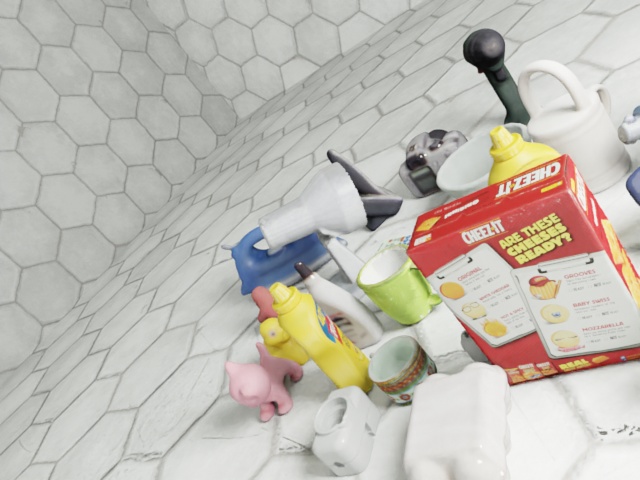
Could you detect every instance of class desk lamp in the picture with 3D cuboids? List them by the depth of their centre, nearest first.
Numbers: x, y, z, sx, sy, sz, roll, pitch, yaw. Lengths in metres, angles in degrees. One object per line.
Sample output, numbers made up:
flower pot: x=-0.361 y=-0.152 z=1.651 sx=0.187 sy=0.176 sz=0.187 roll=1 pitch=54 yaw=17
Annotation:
desk lamp: x=0.009 y=0.004 z=0.979 sx=0.203 sy=0.214 sz=0.117 roll=-41 pitch=22 yaw=-3

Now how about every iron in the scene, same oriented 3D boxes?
iron: x=-0.083 y=0.014 z=1.208 sx=0.257 sy=0.142 sz=0.118 roll=-29 pitch=24 yaw=26

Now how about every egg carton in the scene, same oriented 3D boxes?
egg carton: x=0.143 y=0.196 z=0.583 sx=0.107 sy=0.069 sz=0.150 roll=-26 pitch=26 yaw=32

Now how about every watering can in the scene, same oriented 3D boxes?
watering can: x=0.334 y=-0.156 z=0.784 sx=0.100 sy=0.194 sz=0.173 roll=-13 pitch=34 yaw=49

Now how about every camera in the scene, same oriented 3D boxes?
camera: x=0.230 y=-0.173 z=1.114 sx=0.142 sy=0.101 sz=0.137 roll=-22 pitch=28 yaw=38

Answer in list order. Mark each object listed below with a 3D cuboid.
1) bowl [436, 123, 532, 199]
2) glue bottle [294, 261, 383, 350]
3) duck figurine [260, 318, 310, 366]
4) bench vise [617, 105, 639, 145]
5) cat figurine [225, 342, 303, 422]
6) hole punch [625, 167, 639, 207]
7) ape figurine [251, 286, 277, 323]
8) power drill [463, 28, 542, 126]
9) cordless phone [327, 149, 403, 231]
bowl: x=0.282 y=-0.113 z=0.948 sx=0.167 sy=0.075 sz=0.167 roll=-33 pitch=22 yaw=16
glue bottle: x=0.017 y=0.094 z=0.845 sx=0.078 sy=0.173 sz=0.037 roll=-27 pitch=25 yaw=30
duck figurine: x=-0.068 y=0.167 z=0.962 sx=0.104 sy=0.086 sz=0.078 roll=-14 pitch=34 yaw=48
bench vise: x=0.441 y=-0.206 z=0.669 sx=0.207 sy=0.220 sz=0.121 roll=-45 pitch=22 yaw=-12
cat figurine: x=-0.093 y=0.211 z=0.874 sx=0.067 sy=0.118 sz=0.128 roll=-28 pitch=24 yaw=27
hole punch: x=0.399 y=-0.045 z=0.602 sx=0.108 sy=0.091 sz=0.101 roll=-33 pitch=23 yaw=18
ape figurine: x=-0.092 y=0.122 z=1.081 sx=0.078 sy=0.092 sz=0.076 roll=-41 pitch=22 yaw=-2
power drill: x=0.330 y=-0.295 z=1.039 sx=0.075 sy=0.209 sz=0.229 roll=-34 pitch=22 yaw=15
cordless phone: x=0.073 y=-0.122 z=1.157 sx=0.094 sy=0.185 sz=0.147 roll=-41 pitch=22 yaw=-2
